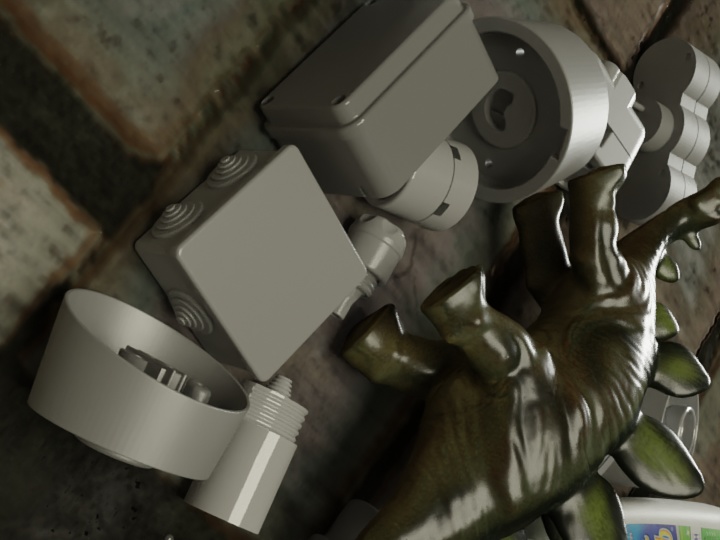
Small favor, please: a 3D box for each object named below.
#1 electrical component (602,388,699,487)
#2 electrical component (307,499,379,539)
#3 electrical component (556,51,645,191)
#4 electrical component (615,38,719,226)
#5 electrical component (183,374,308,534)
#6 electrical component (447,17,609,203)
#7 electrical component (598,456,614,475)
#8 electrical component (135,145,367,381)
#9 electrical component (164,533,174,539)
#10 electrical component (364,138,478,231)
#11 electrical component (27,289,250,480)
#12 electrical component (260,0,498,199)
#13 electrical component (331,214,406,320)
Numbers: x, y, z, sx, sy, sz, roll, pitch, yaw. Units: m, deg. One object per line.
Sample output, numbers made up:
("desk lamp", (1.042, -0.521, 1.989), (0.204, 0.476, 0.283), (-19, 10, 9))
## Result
("electrical component", (0.219, 0.119, 0.823), (0.099, 0.064, 0.099), (-13, 106, -54))
("electrical component", (-0.009, 0.167, 0.625), (0.055, 0.045, 0.045), (-37, 118, -32))
("electrical component", (0.146, -0.102, 0.721), (0.095, 0.054, 0.059), (45, 67, -36))
("electrical component", (0.213, -0.102, 0.780), (0.074, 0.052, 0.138), (17, 84, -41))
("electrical component", (-0.057, 0.094, 0.574), (0.043, 0.043, 0.081), (35, 72, -38))
("electrical component", (0.097, -0.098, 0.646), (0.060, 0.108, 0.108), (-17, 107, -45))
("electrical component", (0.152, 0.100, 0.747), (0.062, 0.061, 0.096), (-40, 119, -30))
("electrical component", (-0.056, -0.005, 0.559), (0.099, 0.048, 0.099), (-46, 123, -27))
("electrical component", (-0.083, 0.170, 0.539), (0.043, 0.077, 0.079), (-24, 111, -37))
("electrical component", (0.033, -0.055, 0.628), (0.047, 0.055, 0.055), (16, 85, -38))
("electrical component", (-0.101, 0.054, 0.498), (0.099, 0.099, 0.064), (29, 83, -40))
("electrical component", (0.011, -0.097, 0.586), (0.113, 0.078, 0.057), (-48, 125, -26))
("electrical component", (0.000, 0.000, 0.619), (0.035, 0.035, 0.061), (41, 71, -37))
